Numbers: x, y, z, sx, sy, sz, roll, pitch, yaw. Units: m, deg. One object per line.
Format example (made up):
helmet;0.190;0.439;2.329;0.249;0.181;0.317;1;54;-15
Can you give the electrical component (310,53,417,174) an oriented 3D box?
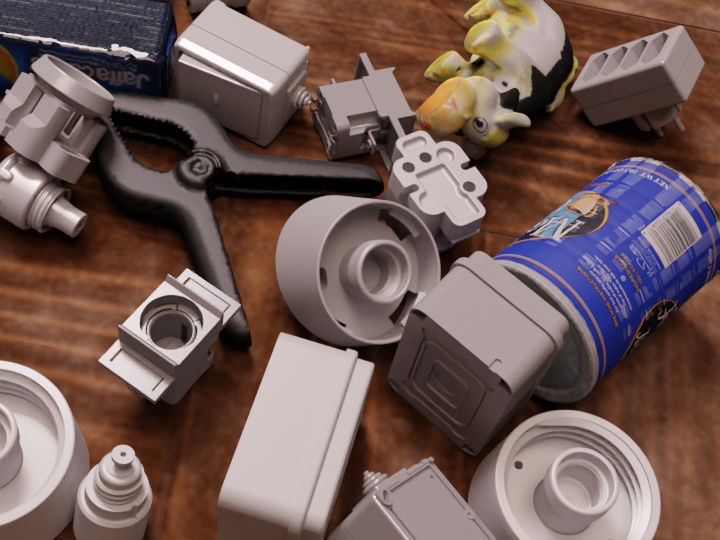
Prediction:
electrical component;0.001;-0.110;0.775;0.064;0.042;0.081;-14;61;-18

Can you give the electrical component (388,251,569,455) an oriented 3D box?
electrical component;0.069;0.051;0.644;0.078;0.113;0.057;40;63;15

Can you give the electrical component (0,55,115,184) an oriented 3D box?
electrical component;-0.196;-0.101;0.694;0.078;0.058;0.057;40;99;31

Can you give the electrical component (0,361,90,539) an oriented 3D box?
electrical component;-0.207;0.101;0.593;0.108;0.060;0.108;4;58;-7

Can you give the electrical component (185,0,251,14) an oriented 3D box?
electrical component;-0.111;-0.219;0.825;0.046;0.040;0.040;-16;62;-14

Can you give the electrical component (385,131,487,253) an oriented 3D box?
electrical component;0.049;-0.047;0.734;0.058;0.057;0.078;-24;65;-23

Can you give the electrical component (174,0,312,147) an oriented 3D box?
electrical component;-0.081;-0.133;0.763;0.096;0.061;0.061;28;58;8

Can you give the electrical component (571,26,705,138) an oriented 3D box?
electrical component;0.219;-0.131;0.814;0.075;0.083;0.047;50;54;-24

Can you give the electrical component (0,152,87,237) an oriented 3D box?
electrical component;-0.207;-0.044;0.696;0.062;0.048;0.048;31;58;2

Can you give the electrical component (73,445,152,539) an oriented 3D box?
electrical component;-0.134;0.123;0.587;0.040;0.078;0.040;11;43;-10

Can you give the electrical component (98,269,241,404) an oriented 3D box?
electrical component;-0.113;0.044;0.644;0.042;0.063;0.081;34;59;10

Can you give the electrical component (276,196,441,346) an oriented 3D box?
electrical component;0.000;0.000;0.687;0.099;0.064;0.099;0;90;-30

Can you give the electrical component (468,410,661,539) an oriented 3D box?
electrical component;0.123;0.134;0.632;0.108;0.060;0.108;5;58;-7

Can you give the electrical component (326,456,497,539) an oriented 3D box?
electrical component;0.028;0.154;0.594;0.096;0.061;0.062;49;33;15

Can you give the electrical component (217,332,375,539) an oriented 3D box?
electrical component;-0.036;0.103;0.613;0.057;0.078;0.113;17;57;4
